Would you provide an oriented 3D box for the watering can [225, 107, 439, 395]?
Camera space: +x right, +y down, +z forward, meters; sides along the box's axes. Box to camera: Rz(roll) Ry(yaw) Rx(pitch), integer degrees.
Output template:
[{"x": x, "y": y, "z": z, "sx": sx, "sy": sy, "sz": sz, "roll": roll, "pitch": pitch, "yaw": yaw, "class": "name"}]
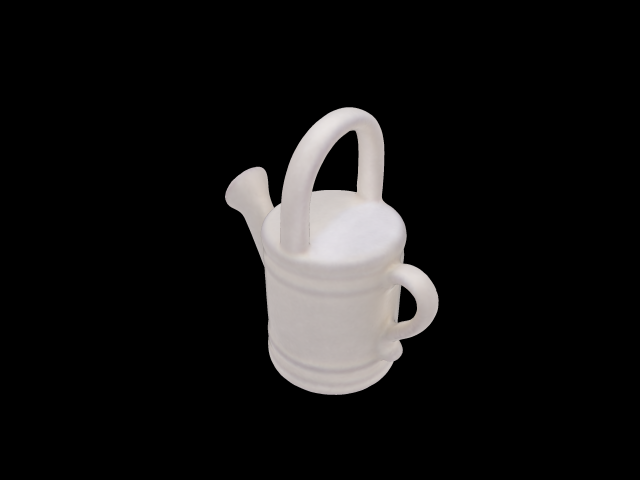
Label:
[{"x": 0.002, "y": 0.002, "z": 0.399, "sx": 0.172, "sy": 0.194, "sz": 0.101, "roll": 11, "pitch": 35, "yaw": 16, "class": "watering can"}]
